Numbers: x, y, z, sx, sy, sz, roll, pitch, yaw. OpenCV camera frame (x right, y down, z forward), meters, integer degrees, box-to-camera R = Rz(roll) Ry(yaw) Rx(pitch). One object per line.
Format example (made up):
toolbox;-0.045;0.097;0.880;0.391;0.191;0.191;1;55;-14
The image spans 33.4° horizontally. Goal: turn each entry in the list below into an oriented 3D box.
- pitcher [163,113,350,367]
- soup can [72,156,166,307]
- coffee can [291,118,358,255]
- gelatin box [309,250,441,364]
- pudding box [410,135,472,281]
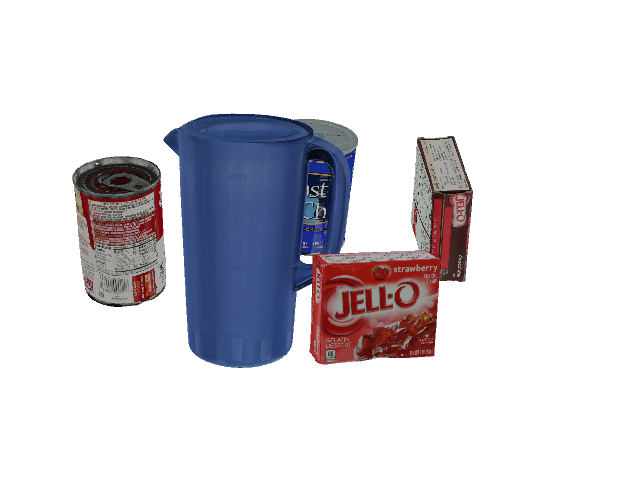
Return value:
pitcher;-0.067;0.000;1.065;0.144;0.243;0.149;-9;21;-31
soup can;-0.158;-0.007;0.848;0.068;0.102;0.068;1;29;-1
coffee can;-0.012;-0.067;1.319;0.103;0.140;0.103;5;28;-3
gelatin box;0.038;0.046;0.752;0.089;0.073;0.030;-2;14;-16
pudding box;0.106;-0.030;0.943;0.039;0.090;0.113;-1;30;-4
